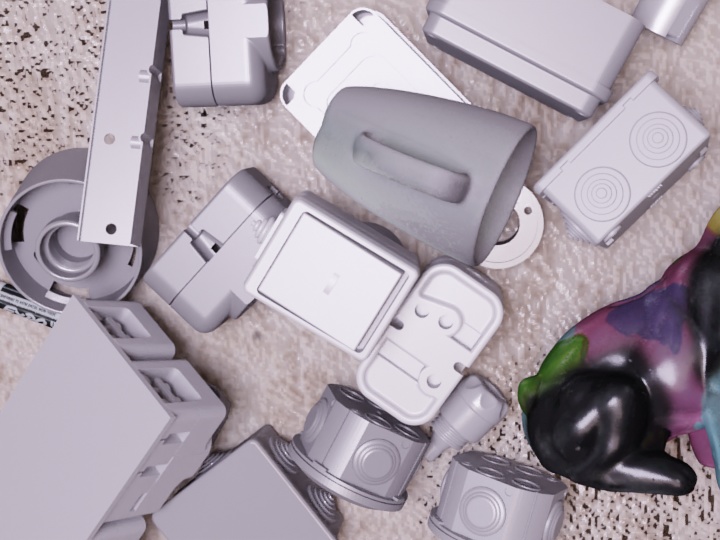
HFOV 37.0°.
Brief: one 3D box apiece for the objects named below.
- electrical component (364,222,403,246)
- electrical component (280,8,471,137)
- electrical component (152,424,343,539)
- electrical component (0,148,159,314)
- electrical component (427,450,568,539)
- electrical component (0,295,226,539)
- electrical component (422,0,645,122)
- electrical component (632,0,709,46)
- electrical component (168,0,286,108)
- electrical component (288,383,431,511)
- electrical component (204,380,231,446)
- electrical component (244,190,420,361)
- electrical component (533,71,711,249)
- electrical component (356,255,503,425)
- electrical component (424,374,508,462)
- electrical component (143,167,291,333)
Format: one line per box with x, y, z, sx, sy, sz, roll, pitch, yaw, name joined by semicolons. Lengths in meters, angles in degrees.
0.000;0.000;0.664;0.055;0.047;0.055;1;98;7;electrical component
0.018;-0.092;0.643;0.113;0.057;0.078;45;101;-1;electrical component
-0.070;0.160;0.696;0.100;0.048;0.099;-38;92;11;electrical component
-0.180;-0.023;0.688;0.099;0.064;0.099;0;110;0;electrical component
0.085;0.147;0.659;0.080;0.080;0.051;16;95;5;electrical component
-0.173;0.121;0.670;0.105;0.060;0.186;45;110;26;electrical component
0.096;-0.135;0.617;0.113;0.078;0.057;28;98;3;electrical component
0.183;-0.158;0.622;0.040;0.040;0.046;27;106;3;electrical component
-0.079;-0.147;0.649;0.059;0.053;0.095;-1;98;7;electrical component
0.000;0.110;0.665;0.080;0.080;0.051;28;95;3;electrical component
-0.114;0.103;0.696;0.043;0.043;0.062;28;102;3;electrical component
-0.021;-0.001;0.606;0.096;0.061;0.061;31;99;-3;electrical component
0.151;-0.058;0.611;0.099;0.100;0.048;-46;78;11;electrical component
0.044;0.041;0.658;0.054;0.059;0.095;35;101;2;electrical component
0.062;0.096;0.677;0.035;0.035;0.061;43;103;0;electrical component
-0.079;-0.009;0.670;0.059;0.053;0.095;44;101;0;electrical component
